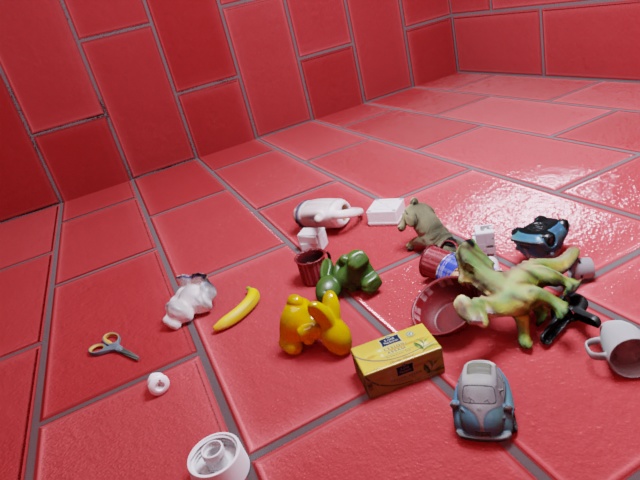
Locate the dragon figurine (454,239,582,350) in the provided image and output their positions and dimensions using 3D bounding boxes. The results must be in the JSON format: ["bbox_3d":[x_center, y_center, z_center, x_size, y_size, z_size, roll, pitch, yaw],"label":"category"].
[{"bbox_3d":[0.411,0.072,1.113,0.244,0.119,0.418,36,46,11],"label":"dragon figurine"}]

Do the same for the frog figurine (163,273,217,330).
[{"bbox_3d":[-0.370,0.184,1.469,0.137,0.120,0.162,3,64,17],"label":"frog figurine"}]

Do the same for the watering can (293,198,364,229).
[{"bbox_3d":[0.005,-0.088,1.744,0.224,0.103,0.349,0,6,32],"label":"watering can"}]
